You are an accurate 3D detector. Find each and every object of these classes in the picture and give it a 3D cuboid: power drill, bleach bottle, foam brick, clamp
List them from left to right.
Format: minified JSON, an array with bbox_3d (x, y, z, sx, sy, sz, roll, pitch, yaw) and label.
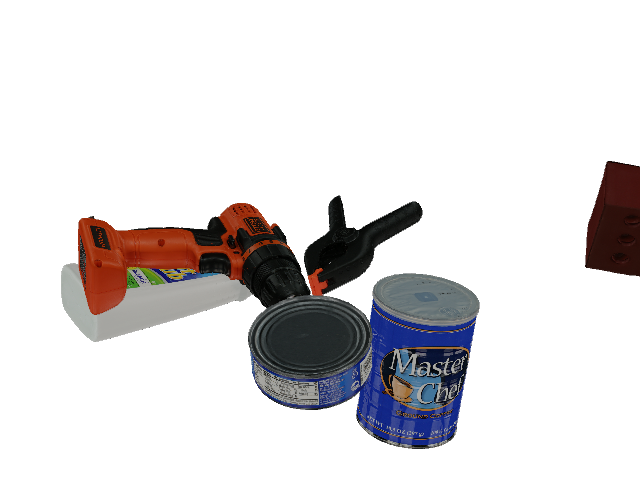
[{"bbox_3d":[-0.168,0.048,1.252,0.250,0.068,0.103,-13,34,-33],"label":"bleach bottle"},{"bbox_3d":[-0.115,0.023,0.946,0.187,0.057,0.185,-2,24,-20],"label":"power drill"},{"bbox_3d":[0.043,0.001,1.212,0.120,0.039,0.171,-5,36,28],"label":"clamp"},{"bbox_3d":[0.253,-0.017,0.882,0.053,0.051,0.078,10,-43,8],"label":"foam brick"}]

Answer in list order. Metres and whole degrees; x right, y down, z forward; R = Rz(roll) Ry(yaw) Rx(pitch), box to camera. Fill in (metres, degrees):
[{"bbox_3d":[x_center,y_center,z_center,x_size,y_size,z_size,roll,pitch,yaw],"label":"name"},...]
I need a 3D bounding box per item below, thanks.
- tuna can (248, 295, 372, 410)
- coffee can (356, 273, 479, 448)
[{"bbox_3d":[-0.006,0.077,0.741,0.086,0.034,0.086,-2,35,1],"label":"tuna can"},{"bbox_3d":[0.094,0.116,1.044,0.103,0.140,0.103,6,22,-2],"label":"coffee can"}]
